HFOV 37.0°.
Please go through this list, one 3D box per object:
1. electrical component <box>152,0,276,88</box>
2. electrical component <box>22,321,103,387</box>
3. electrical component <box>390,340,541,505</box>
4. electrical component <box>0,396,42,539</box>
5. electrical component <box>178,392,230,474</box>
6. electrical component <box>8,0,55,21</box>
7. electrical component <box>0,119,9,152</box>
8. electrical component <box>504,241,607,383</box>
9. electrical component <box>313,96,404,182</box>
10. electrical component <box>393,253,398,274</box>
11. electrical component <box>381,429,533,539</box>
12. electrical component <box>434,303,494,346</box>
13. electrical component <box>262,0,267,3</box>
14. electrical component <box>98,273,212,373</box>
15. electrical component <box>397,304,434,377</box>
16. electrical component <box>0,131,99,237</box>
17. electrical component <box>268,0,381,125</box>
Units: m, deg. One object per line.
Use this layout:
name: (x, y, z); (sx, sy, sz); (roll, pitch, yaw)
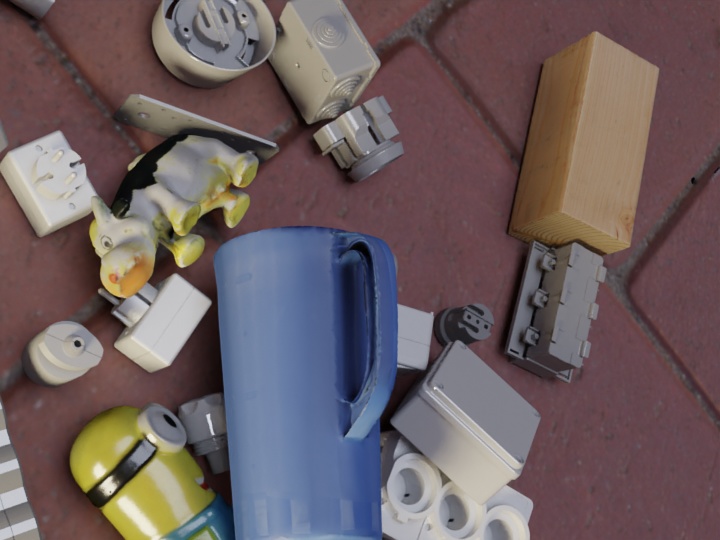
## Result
electrical component: (-0.128, -0.207, 0.928); (0.099, 0.064, 0.099); (7, 74, -28)
electrical component: (-0.220, 0.061, 0.799); (0.043, 0.081, 0.043); (8, 74, -28)
electrical component: (0.093, 0.129, 0.928); (0.109, 0.056, 0.109); (43, 25, 1)
electrical component: (-0.281, 0.150, 0.760); (0.074, 0.052, 0.138); (-16, 86, -32)
electrical component: (-0.119, 0.132, 0.862); (0.043, 0.043, 0.062); (-17, 87, -32)
electrical component: (-0.270, -0.229, 0.868); (0.046, 0.040, 0.040); (34, 63, -26)
electrical component: (-0.349, -0.067, 0.741); (0.105, 0.060, 0.186); (30, 60, 17)
electrical component: (0.195, 0.038, 1.053); (0.079, 0.063, 0.121); (26, 66, -22)
electrical component: (0.004, -0.117, 0.986); (0.078, 0.058, 0.057); (-32, 92, -32)
electrical component: (0.000, 0.000, 0.963); (0.062, 0.048, 0.048); (19, 69, -17)
electrical component: (0.071, 0.212, 0.940); (0.150, 0.062, 0.089); (33, 64, -19)
electrical component: (0.098, 0.052, 1.004); (0.040, 0.046, 0.040); (7, 75, -28)
electrical component: (-0.105, -0.287, 0.971); (0.083, 0.047, 0.075); (40, 62, -15)
electrical component: (-0.171, 0.031, 0.855); (0.077, 0.047, 0.065); (39, 62, -16)
electrical component: (0.019, 0.063, 0.947); (0.096, 0.062, 0.061); (18, 70, -25)
electrical component: (-0.234, -0.071, 0.826); (0.047, 0.077, 0.065); (-31, 94, -32)
electrical component: (-0.037, -0.189, 0.955); (0.048, 0.099, 0.099); (-26, 80, -28)
